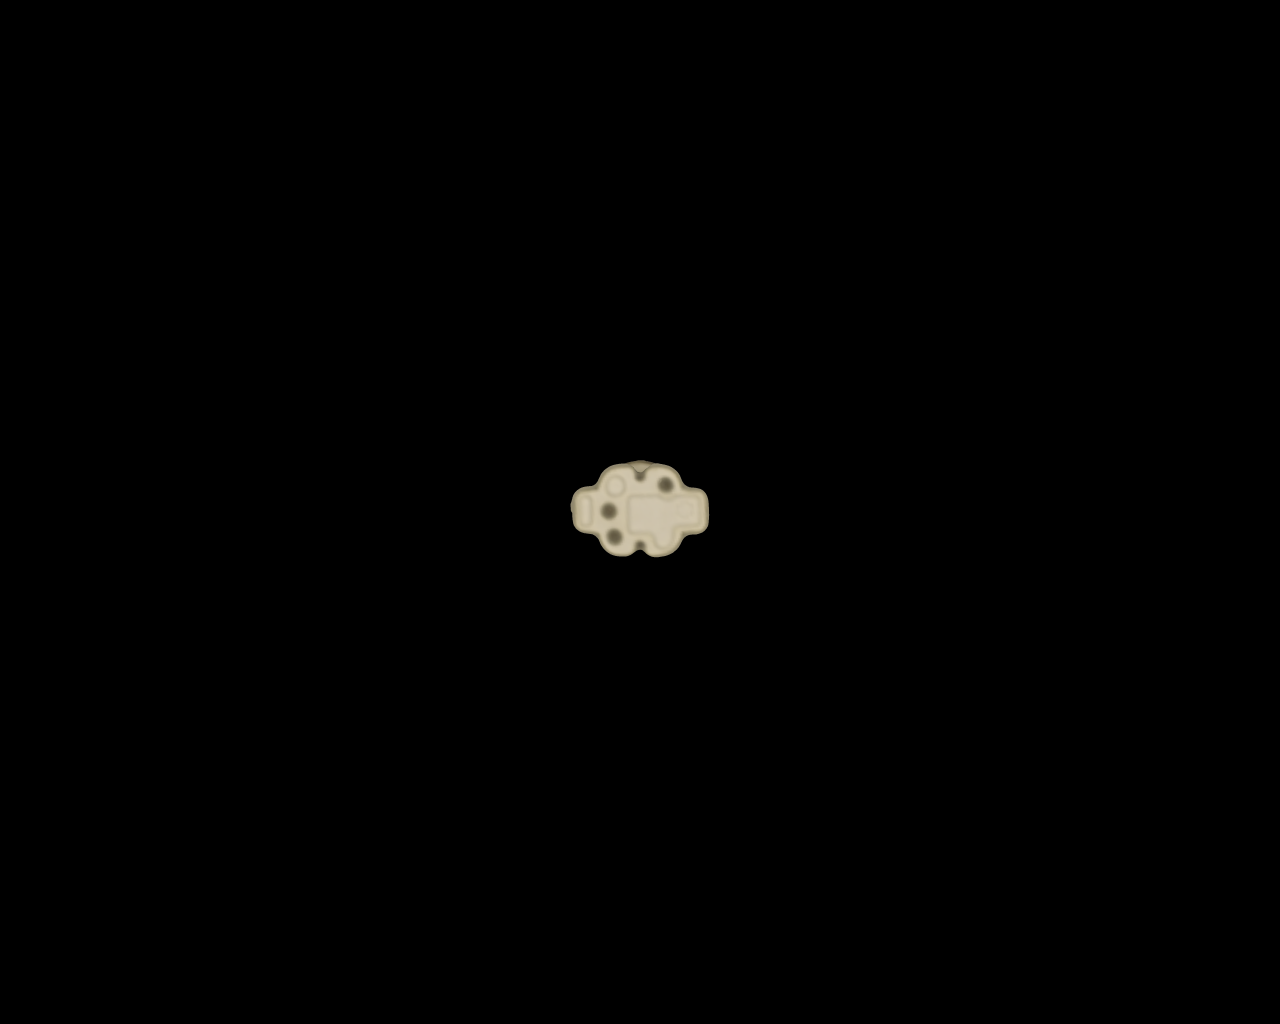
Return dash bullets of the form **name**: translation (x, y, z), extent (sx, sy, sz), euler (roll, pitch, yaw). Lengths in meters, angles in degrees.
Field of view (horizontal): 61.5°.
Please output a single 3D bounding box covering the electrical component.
- **electrical component**: translation (0.001, -0.003, 0.650), extent (0.078, 0.058, 0.057), euler (0, 5, 0)
